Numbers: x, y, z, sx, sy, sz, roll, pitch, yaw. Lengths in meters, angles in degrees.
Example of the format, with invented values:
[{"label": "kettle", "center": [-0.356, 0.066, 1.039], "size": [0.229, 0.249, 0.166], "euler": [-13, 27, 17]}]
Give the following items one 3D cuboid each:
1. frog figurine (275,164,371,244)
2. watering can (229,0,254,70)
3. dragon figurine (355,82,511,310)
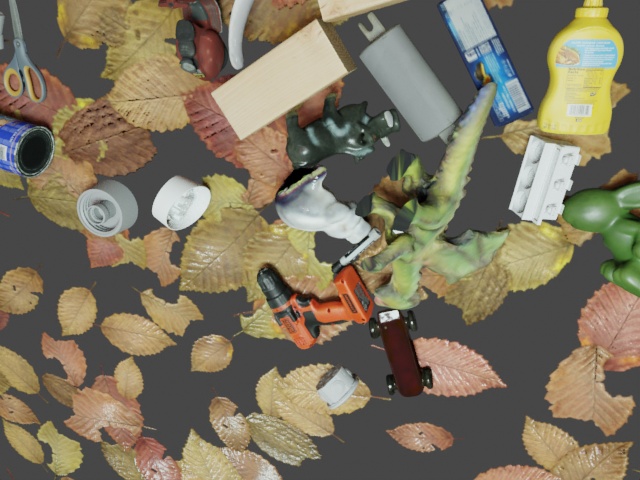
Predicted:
[{"label": "frog figurine", "center": [0.003, -0.044, 0.879], "size": [0.137, 0.157, 0.125], "euler": [-8, 34, 52]}, {"label": "watering can", "center": [-0.103, -0.442, 0.733], "size": [0.225, 0.341, 0.106], "euler": [-23, 26, -3]}, {"label": "dragon figurine", "center": [0.203, -0.029, 0.825], "size": [0.241, 0.404, 0.125], "euler": [24, 28, -32]}]
